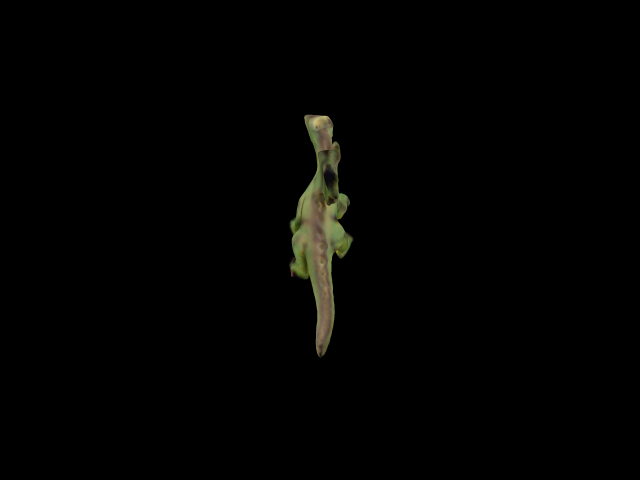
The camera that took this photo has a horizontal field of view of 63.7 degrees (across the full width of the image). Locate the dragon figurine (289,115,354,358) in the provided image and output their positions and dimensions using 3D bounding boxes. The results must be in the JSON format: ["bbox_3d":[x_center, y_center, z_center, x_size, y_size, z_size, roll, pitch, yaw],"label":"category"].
[{"bbox_3d":[0.003,-0.043,0.850,0.122,0.420,0.237,-3,-34,-2],"label":"dragon figurine"}]
